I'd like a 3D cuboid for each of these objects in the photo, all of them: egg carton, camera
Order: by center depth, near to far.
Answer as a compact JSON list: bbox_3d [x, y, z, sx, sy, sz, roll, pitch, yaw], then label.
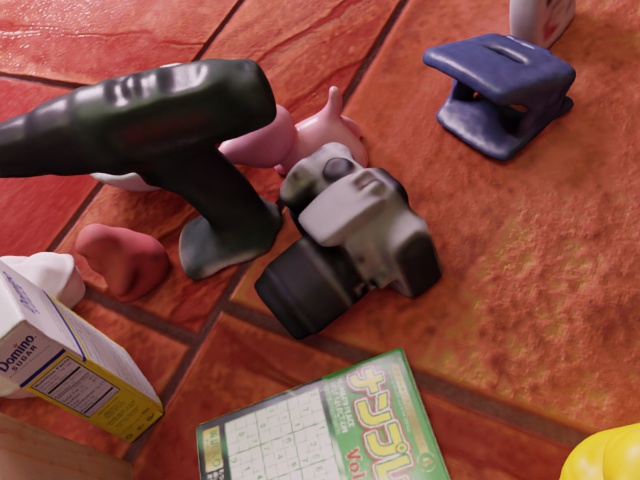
[{"bbox_3d":[0.004,0.002,0.465,0.137,0.101,0.142,-39,51,-6],"label":"camera"},{"bbox_3d":[-0.298,0.082,0.558,0.107,0.070,0.150,-6,56,20],"label":"egg carton"}]

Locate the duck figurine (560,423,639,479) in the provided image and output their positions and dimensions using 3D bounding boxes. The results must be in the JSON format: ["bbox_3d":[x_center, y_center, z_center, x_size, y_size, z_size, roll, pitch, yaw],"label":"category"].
[{"bbox_3d":[0.172,0.135,0.311,0.104,0.086,0.077,-39,51,-6],"label":"duck figurine"}]

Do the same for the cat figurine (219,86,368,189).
[{"bbox_3d":[-0.029,-0.101,0.539,0.127,0.118,0.067,-23,52,7],"label":"cat figurine"}]

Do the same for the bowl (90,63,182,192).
[{"bbox_3d":[-0.176,-0.113,0.637,0.167,0.075,0.167,-11,54,16],"label":"bowl"}]

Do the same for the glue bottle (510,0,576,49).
[{"bbox_3d":[0.198,-0.254,0.513,0.037,0.174,0.078,28,71,35],"label":"glue bottle"}]

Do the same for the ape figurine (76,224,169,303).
[{"bbox_3d":[-0.195,0.015,0.546,0.076,0.092,0.077,-19,52,10],"label":"ape figurine"}]

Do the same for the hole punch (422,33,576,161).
[{"bbox_3d":[0.157,-0.144,0.507,0.101,0.091,0.108,-40,51,-6],"label":"hole punch"}]

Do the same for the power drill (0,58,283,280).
[{"bbox_3d":[-0.130,-0.054,0.491,0.229,0.209,0.075,-23,51,7],"label":"power drill"}]
